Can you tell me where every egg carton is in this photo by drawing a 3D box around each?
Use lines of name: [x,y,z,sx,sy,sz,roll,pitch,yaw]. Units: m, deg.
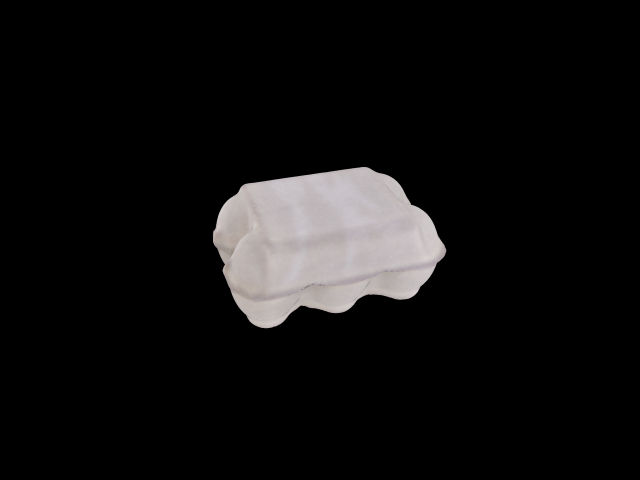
egg carton: [0.004,0.001,0.400,0.150,0.069,0.107,-11,35,-15]
